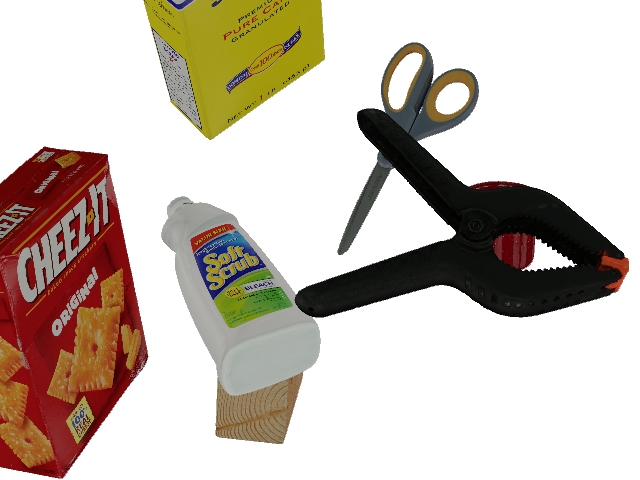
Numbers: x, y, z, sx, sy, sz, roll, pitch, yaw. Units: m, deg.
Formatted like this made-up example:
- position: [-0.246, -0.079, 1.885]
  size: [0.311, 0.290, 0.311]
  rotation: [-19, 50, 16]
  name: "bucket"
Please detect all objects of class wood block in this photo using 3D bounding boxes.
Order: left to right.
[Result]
- position: [-0.076, 0.184, 1.435]
  size: [0.091, 0.090, 0.206]
  rotation: [5, 16, 4]
  name: "wood block"

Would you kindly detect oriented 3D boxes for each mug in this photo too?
- position: [0.217, -0.019, 1.249]
  size: [0.093, 0.081, 0.117]
  rotation: [20, 33, 38]
  name: "mug"

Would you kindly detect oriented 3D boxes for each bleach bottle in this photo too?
- position: [-0.098, 0.037, 1.031]
  size: [0.102, 0.068, 0.251]
  rotation: [-17, 41, -22]
  name: "bleach bottle"

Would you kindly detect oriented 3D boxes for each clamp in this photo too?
- position: [0.093, 0.006, 0.707]
  size: [0.210, 0.164, 0.036]
  rotation: [20, -26, 12]
  name: "clamp"

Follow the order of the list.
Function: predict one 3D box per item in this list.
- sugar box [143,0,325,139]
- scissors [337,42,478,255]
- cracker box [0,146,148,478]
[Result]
- position: [-0.046, -0.138, 0.562]
  size: [0.093, 0.048, 0.176]
  rotation: [-38, -22, -17]
  name: "sugar box"
- position: [0.080, -0.077, 0.936]
  size: [0.096, 0.202, 0.016]
  rotation: [9, -11, 16]
  name: "scissors"
- position: [-0.216, 0.056, 0.864]
  size: [0.072, 0.214, 0.164]
  rotation: [6, 33, 18]
  name: "cracker box"
